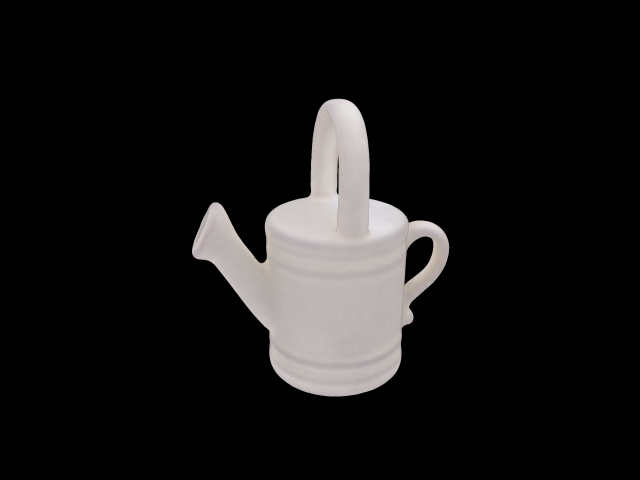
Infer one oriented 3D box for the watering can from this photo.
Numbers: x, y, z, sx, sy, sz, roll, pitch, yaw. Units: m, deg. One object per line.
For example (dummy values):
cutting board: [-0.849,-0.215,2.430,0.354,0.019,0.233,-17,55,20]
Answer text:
watering can: [0.004,0.002,0.398,0.173,0.194,0.100,-14,26,-30]
